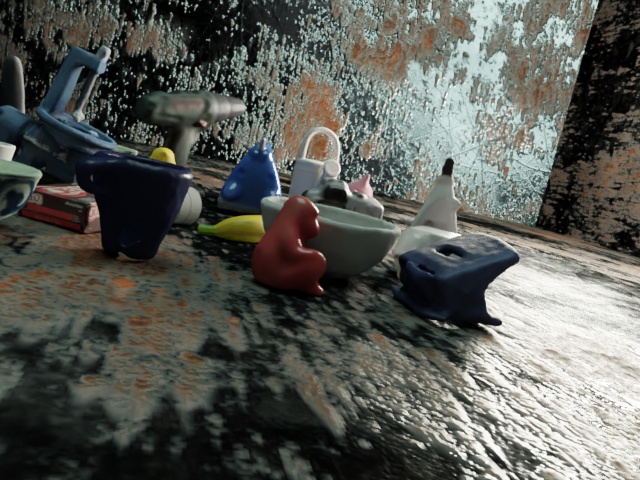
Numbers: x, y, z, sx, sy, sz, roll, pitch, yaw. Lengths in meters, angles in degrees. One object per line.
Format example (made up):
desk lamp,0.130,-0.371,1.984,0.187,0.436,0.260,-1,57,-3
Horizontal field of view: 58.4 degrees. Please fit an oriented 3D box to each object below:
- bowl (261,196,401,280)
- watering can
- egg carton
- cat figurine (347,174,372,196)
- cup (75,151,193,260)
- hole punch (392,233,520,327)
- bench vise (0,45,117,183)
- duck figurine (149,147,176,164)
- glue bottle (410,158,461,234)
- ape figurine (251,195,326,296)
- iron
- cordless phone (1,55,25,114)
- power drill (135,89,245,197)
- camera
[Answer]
bowl,0.006,0.002,0.669,0.167,0.075,0.167,13,8,-2
watering can,-0.004,-0.152,1.271,0.101,0.194,0.172,4,12,-44
egg carton,0.159,0.023,0.778,0.107,0.069,0.151,16,9,19
cat figurine,0.070,-0.076,1.137,0.067,0.118,0.128,14,9,10
cup,-0.180,-0.030,0.533,0.091,0.095,0.118,17,9,25
hole punch,0.139,0.034,0.601,0.101,0.091,0.108,10,9,-19
bench vise,-0.395,-0.191,0.848,0.208,0.220,0.121,10,9,-19
duck figurine,-0.280,-0.119,1.006,0.078,0.086,0.104,9,9,-22
glue bottle,0.181,-0.041,0.880,0.078,0.173,0.037,13,8,5
ape figurine,-0.025,0.002,0.565,0.076,0.092,0.077,11,9,-11
iron,-0.118,-0.124,1.089,0.119,0.141,0.258,12,8,-6
cordless phone,-0.586,-0.250,1.073,0.147,0.185,0.094,20,11,42
power drill,-0.255,-0.194,1.117,0.075,0.208,0.230,20,11,40
camera,0.028,-0.058,1.011,0.143,0.101,0.136,11,9,-12
